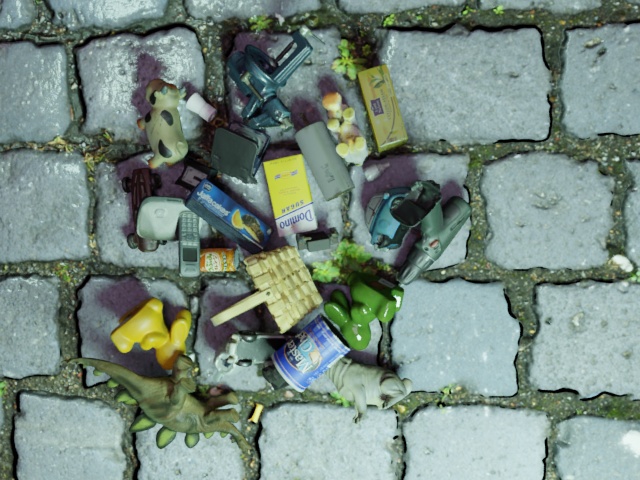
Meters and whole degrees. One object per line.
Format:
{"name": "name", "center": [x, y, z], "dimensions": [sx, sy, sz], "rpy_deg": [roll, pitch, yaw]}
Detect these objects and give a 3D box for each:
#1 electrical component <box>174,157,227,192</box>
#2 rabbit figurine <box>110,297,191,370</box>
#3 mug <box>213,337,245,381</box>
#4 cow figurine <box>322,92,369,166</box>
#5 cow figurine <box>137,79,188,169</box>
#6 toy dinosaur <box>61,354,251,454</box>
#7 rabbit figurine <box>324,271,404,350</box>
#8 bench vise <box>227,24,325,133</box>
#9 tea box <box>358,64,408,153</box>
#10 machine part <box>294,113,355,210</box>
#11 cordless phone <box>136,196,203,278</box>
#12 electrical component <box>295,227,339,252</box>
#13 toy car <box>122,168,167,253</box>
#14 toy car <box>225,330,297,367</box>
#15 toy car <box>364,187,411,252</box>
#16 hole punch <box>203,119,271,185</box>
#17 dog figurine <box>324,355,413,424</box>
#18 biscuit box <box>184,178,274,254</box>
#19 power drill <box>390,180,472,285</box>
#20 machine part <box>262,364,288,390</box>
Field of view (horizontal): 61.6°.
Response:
{"name": "electrical component", "center": [-0.272, -0.139, 1.261], "dimensions": [0.119, 0.048, 0.074], "rpy_deg": [22, 95, 4]}
{"name": "rabbit figurine", "center": [-0.377, 0.223, 1.270], "dimensions": [0.162, 0.122, 0.173], "rpy_deg": [-35, 102, -3]}
{"name": "mug", "center": [-0.213, 0.279, 1.241], "dimensions": [0.081, 0.107, 0.109], "rpy_deg": [40, 94, 5]}
{"name": "cow figurine", "center": [0.060, -0.250, 1.207], "dimensions": [0.068, 0.098, 0.167], "rpy_deg": [-23, 71, 12]}
{"name": "cow figurine", "center": [-0.354, -0.273, 1.228], "dimensions": [0.127, 0.085, 0.194], "rpy_deg": [-15, 89, 37]}
{"name": "toy dinosaur", "center": [-0.351, 0.368, 1.227], "dimensions": [0.471, 0.105, 0.198], "rpy_deg": [42, 103, -16]}
{"name": "rabbit figurine", "center": [0.087, 0.166, 1.203], "dimensions": [0.159, 0.121, 0.170], "rpy_deg": [24, 109, 8]}
{"name": "bench vise", "center": [-0.096, -0.363, 1.187], "dimensions": [0.240, 0.129, 0.224], "rpy_deg": [-41, 68, 24]}
{"name": "tea box", "center": [0.137, -0.287, 1.185], "dimensions": [0.068, 0.098, 0.169], "rpy_deg": [-17, 89, 6]}
{"name": "machine part", "center": [0.011, -0.177, 1.213], "dimensions": [0.079, 0.079, 0.243], "rpy_deg": [-25, 89, 7]}
{"name": "cordless phone", "center": [-0.337, -0.003, 1.206], "dimensions": [0.146, 0.089, 0.184], "rpy_deg": [4, 69, -32]}
{"name": "electrical component", "center": [-0.004, -0.004, 1.213], "dimensions": [0.102, 0.078, 0.045], "rpy_deg": [-7, 111, -3]}
{"name": "toy car", "center": [-0.420, -0.070, 1.279], "dimensions": [0.089, 0.053, 0.202], "rpy_deg": [-4, 93, 9]}
{"name": "toy car", "center": [-0.121, 0.241, 1.205], "dimensions": [0.201, 0.056, 0.073], "rpy_deg": [8, 93, -36]}
{"name": "toy car", "center": [0.154, -0.057, 1.199], "dimensions": [0.103, 0.109, 0.161], "rpy_deg": [37, 108, 28]}
{"name": "hole punch", "center": [-0.185, -0.207, 1.240], "dimensions": [0.142, 0.092, 0.115], "rpy_deg": [24, 124, 2]}
{"name": "dog figurine", "center": [0.095, 0.296, 1.217], "dimensions": [0.172, 0.121, 0.190], "rpy_deg": [-22, 73, -18]}
{"name": "biscuit box", "center": [-0.205, -0.051, 1.213], "dimensions": [0.202, 0.063, 0.059], "rpy_deg": [37, 61, -14]}
{"name": "power drill", "center": [0.222, -0.019, 1.142], "dimensions": [0.232, 0.207, 0.086], "rpy_deg": [-47, 48, -1]}
{"name": "machine part", "center": [-0.087, 0.311, 1.218], "dimensions": [0.084, 0.138, 0.039], "rpy_deg": [-15, 64, 9]}
